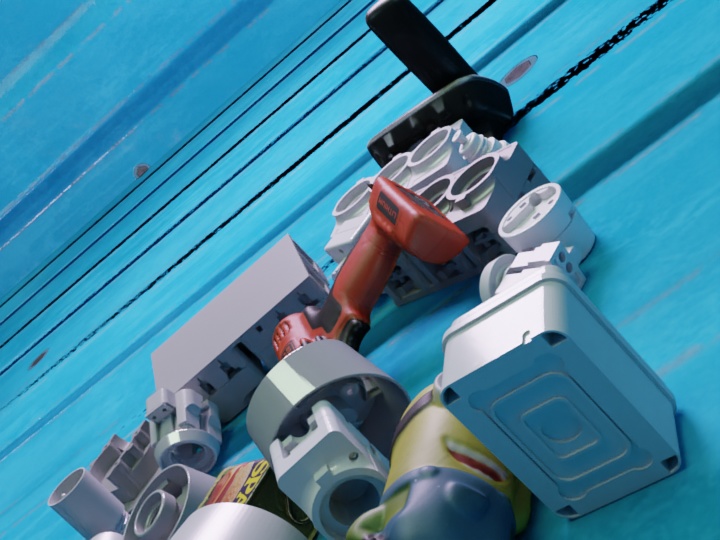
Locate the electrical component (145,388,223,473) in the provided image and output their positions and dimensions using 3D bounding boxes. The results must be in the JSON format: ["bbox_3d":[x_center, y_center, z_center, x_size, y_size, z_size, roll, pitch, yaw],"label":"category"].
[{"bbox_3d":[-0.157,0.150,0.970,0.058,0.078,0.057,-37,38,17],"label":"electrical component"}]

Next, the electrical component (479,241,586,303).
[{"bbox_3d":[0.117,0.011,0.742,0.055,0.048,0.066,-9,38,48],"label":"electrical component"}]

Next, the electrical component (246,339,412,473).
[{"bbox_3d":[-0.022,0.097,0.708,0.099,0.099,0.064,-45,54,-5],"label":"electrical component"}]

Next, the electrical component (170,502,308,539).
[{"bbox_3d":[-0.071,0.189,0.648,0.108,0.108,0.060,-31,16,33],"label":"electrical component"}]

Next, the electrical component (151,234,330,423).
[{"bbox_3d":[-0.111,0.064,1.045,0.186,0.060,0.105,-41,27,5],"label":"electrical component"}]

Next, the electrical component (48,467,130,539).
[{"bbox_3d":[-0.232,0.218,0.952,0.043,0.081,0.043,-36,19,15],"label":"electrical component"}]

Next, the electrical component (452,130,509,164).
[{"bbox_3d":[0.115,-0.096,0.939,0.040,0.078,0.040,-51,18,23],"label":"electrical component"}]

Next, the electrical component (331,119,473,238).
[{"bbox_3d":[0.049,-0.073,1.040,0.150,0.061,0.089,-31,22,33],"label":"electrical component"}]

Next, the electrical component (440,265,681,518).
[{"bbox_3d":[0.102,0.062,0.550,0.078,0.113,0.057,-34,24,27],"label":"electrical component"}]

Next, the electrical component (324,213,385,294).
[{"bbox_3d":[0.000,0.000,0.975,0.047,0.065,0.076,-15,34,55],"label":"electrical component"}]

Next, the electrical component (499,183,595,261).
[{"bbox_3d":[0.137,-0.027,0.779,0.055,0.047,0.055,-38,19,16],"label":"electrical component"}]

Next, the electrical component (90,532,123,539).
[{"bbox_3d":[-0.213,0.251,0.898,0.045,0.045,0.055,-40,18,9],"label":"electrical component"}]

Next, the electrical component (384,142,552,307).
[{"bbox_3d":[0.078,-0.040,0.906,0.150,0.061,0.089,-24,26,45],"label":"electrical component"}]

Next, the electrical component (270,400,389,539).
[{"bbox_3d":[-0.007,0.133,0.656,0.050,0.089,0.055,-42,18,3],"label":"electrical component"}]

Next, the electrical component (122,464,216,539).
[{"bbox_3d":[-0.143,0.206,0.860,0.099,0.064,0.099,-39,31,29],"label":"electrical component"}]
